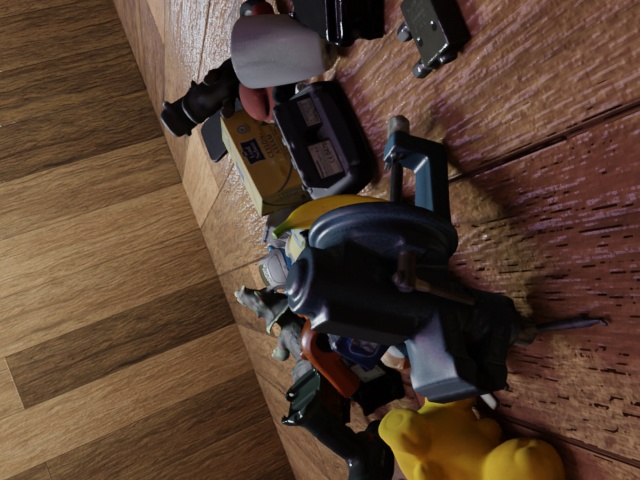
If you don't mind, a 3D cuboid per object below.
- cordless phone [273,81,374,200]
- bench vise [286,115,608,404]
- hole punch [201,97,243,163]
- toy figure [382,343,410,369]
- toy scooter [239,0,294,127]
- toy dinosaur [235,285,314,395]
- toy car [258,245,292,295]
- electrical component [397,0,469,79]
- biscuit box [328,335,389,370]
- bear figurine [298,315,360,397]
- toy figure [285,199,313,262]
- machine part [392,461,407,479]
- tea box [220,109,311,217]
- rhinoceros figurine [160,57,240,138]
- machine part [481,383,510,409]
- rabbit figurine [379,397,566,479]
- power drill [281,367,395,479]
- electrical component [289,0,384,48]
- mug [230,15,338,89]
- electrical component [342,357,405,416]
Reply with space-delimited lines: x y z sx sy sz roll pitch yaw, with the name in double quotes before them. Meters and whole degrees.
"cordless phone" 0.001 -0.106 0.707 0.184 0.089 0.146 99 148 -78
"bench vise" 0.086 0.003 0.447 0.128 0.224 0.240 117 160 -62
"hole punch" -0.150 -0.201 1.016 0.116 0.092 0.142 -43 49 25
"toy figure" 0.103 0.127 0.676 0.154 0.058 0.064 99 162 -61
"toy scooter" -0.064 -0.227 0.744 0.135 0.075 0.183 50 152 34
"toy dinosaur" -0.021 0.236 1.095 0.405 0.131 0.192 53 158 26
"toy car" -0.062 0.054 1.013 0.109 0.103 0.161 68 165 1
"electrical component" 0.090 -0.170 0.423 0.063 0.021 0.094 68 162 4
"biscuit box" 0.039 0.075 0.675 0.059 0.062 0.203 30 -165 -16
"bear figurine" 0.024 0.131 0.842 0.132 0.120 0.196 38 -171 -8
"toy figure" -0.005 -0.001 0.807 0.180 0.082 0.089 119 136 -62
"machine part" 0.178 0.365 0.675 0.200 0.087 0.202 90 155 -48
"tea box" -0.087 -0.134 0.877 0.170 0.098 0.068 61 162 19
"rhinoceros figurine" -0.169 -0.237 0.852 0.073 0.190 0.112 53 170 -33
"machine part" 0.108 0.071 0.558 0.243 0.079 0.079 -128 24 -46
"rabbit figurine" 0.160 0.232 0.533 0.173 0.122 0.162 -12 92 53
"power drill" 0.036 0.301 0.847 0.207 0.086 0.232 51 -167 -9
"electrical component" 0.009 -0.263 0.505 0.115 0.058 0.134 48 153 46
"mug" -0.032 -0.222 0.622 0.107 0.109 0.080 6 124 22
"electrical component" 0.070 0.216 0.844 0.119 0.075 0.047 23 131 62
